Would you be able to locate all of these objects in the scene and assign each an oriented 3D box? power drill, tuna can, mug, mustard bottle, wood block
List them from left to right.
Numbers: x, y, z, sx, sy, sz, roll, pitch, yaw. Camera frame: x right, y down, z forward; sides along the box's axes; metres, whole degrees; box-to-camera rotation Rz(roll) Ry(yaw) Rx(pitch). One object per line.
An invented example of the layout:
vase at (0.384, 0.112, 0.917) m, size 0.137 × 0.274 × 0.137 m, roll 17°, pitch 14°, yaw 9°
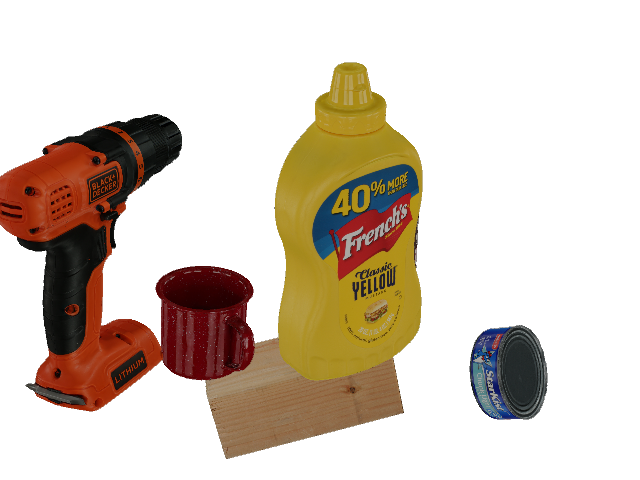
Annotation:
power drill at (-0.155, 0.012, 0.766) m, size 0.057 × 0.188 × 0.184 m, roll 10°, pitch 24°, yaw 26°
mug at (-0.104, 0.085, 1.026) m, size 0.117 × 0.081 × 0.093 m, roll 26°, pitch 32°, yaw 37°
wood block at (-0.020, 0.163, 1.207) m, size 0.206 × 0.091 × 0.090 m, roll -14°, pitch 26°, yaw -2°
mustard bottle at (0.018, -0.014, 0.642) m, size 0.096 × 0.192 × 0.058 m, roll -19°, pitch 34°, yaw -29°
tuna can at (0.173, 0.122, 0.982) m, size 0.034 × 0.086 × 0.085 m, roll -10°, pitch -6°, yaw 40°

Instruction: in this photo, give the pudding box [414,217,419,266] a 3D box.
pudding box at (0.052, -0.017, 1.168) m, size 0.114 × 0.090 × 0.039 m, roll 12°, pitch 21°, yaw 32°
